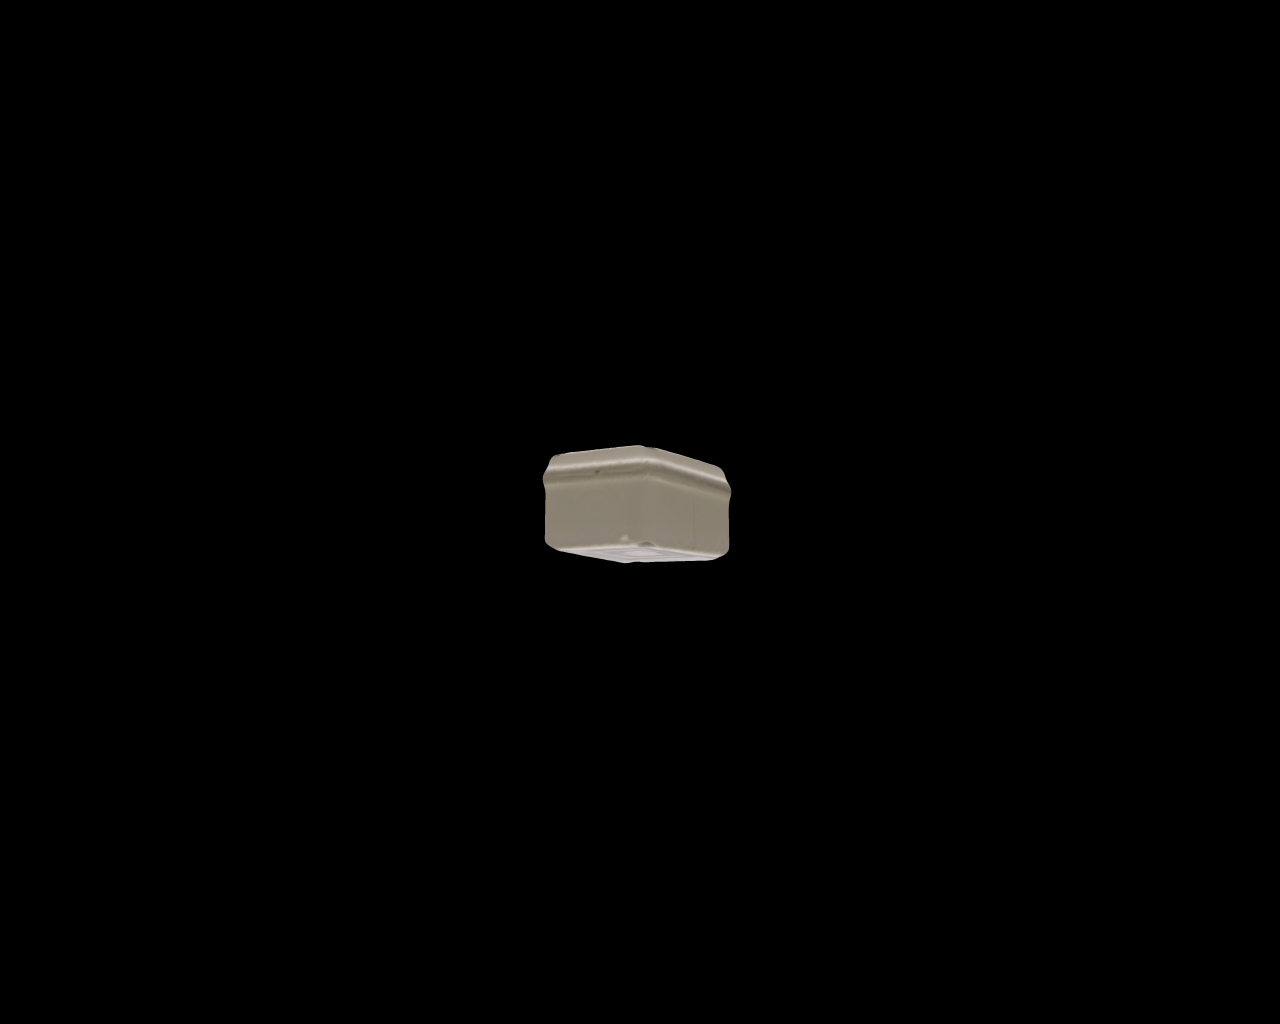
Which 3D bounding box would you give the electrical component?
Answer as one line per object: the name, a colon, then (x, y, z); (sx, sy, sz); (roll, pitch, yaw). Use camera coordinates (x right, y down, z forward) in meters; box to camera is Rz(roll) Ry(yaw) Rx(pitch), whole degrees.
electrical component: (0.001, -0.003, 0.650); (0.078, 0.057, 0.113); (-4, -8, 28)
